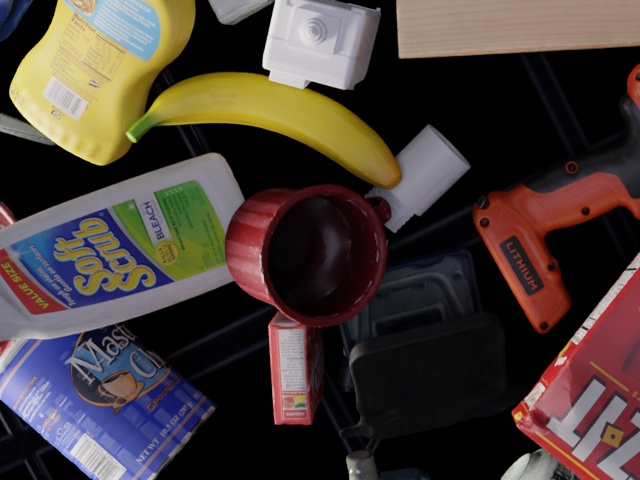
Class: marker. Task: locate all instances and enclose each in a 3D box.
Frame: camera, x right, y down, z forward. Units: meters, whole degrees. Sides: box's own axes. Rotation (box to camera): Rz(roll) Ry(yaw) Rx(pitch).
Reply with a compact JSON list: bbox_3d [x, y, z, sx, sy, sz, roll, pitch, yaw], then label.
[{"bbox_3d":[0.031,0.056,0.800,0.020,0.020,0.121,12,101,8],"label":"marker"}]

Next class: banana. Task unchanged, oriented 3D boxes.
[{"bbox_3d":[-0.034,-0.083,0.761,0.198,0.037,0.069,10,78,8],"label":"banana"}]

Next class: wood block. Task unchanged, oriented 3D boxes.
[{"bbox_3d":[0.156,-0.171,0.706,0.206,0.090,0.091,-2,99,10],"label":"wood block"}]

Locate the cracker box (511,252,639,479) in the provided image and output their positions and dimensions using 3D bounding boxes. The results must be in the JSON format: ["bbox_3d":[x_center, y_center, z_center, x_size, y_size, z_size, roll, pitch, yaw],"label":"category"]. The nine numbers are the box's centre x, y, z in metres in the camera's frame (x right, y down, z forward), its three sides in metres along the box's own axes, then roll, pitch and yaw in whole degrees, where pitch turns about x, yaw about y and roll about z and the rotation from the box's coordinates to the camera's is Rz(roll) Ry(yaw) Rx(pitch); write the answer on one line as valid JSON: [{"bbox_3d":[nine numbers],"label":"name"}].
[{"bbox_3d":[0.249,0.080,0.660,0.164,0.072,0.214,38,94,9],"label":"cracker box"}]

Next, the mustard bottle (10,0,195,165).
[{"bbox_3d":[-0.143,-0.153,0.755,0.096,0.058,0.192,38,117,6],"label":"mustard bottle"}]

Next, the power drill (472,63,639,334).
[{"bbox_3d":[0.215,-0.012,0.739,0.188,0.057,0.184,-31,89,10],"label":"power drill"}]

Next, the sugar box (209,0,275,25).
[{"bbox_3d":[-0.070,-0.252,0.755,0.093,0.048,0.176,-28,92,13],"label":"sugar box"}]

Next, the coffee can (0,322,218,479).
[{"bbox_3d":[-0.163,0.118,0.801,0.140,0.102,0.103,41,103,1],"label":"coffee can"}]

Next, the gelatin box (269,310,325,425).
[{"bbox_3d":[-0.015,0.086,0.777,0.030,0.089,0.073,-1,99,7],"label":"gelatin box"}]

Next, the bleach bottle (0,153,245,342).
[{"bbox_3d":[-0.168,0.025,0.743,0.250,0.068,0.102,-24,93,-21],"label":"bleach bottle"}]

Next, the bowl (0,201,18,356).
[{"bbox_3d":[-0.284,0.026,0.831,0.162,0.055,0.162,2,99,10],"label":"bowl"}]

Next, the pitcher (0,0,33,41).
[{"bbox_3d":[-0.239,-0.227,0.687,0.145,0.242,0.149,-26,88,16],"label":"pitcher"}]

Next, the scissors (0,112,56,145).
[{"bbox_3d":[-0.307,-0.093,0.837,0.202,0.016,0.096,33,105,3],"label":"scissors"}]

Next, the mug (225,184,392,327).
[{"bbox_3d":[-0.005,0.001,0.727,0.117,0.082,0.093,-33,109,-20],"label":"mug"}]
